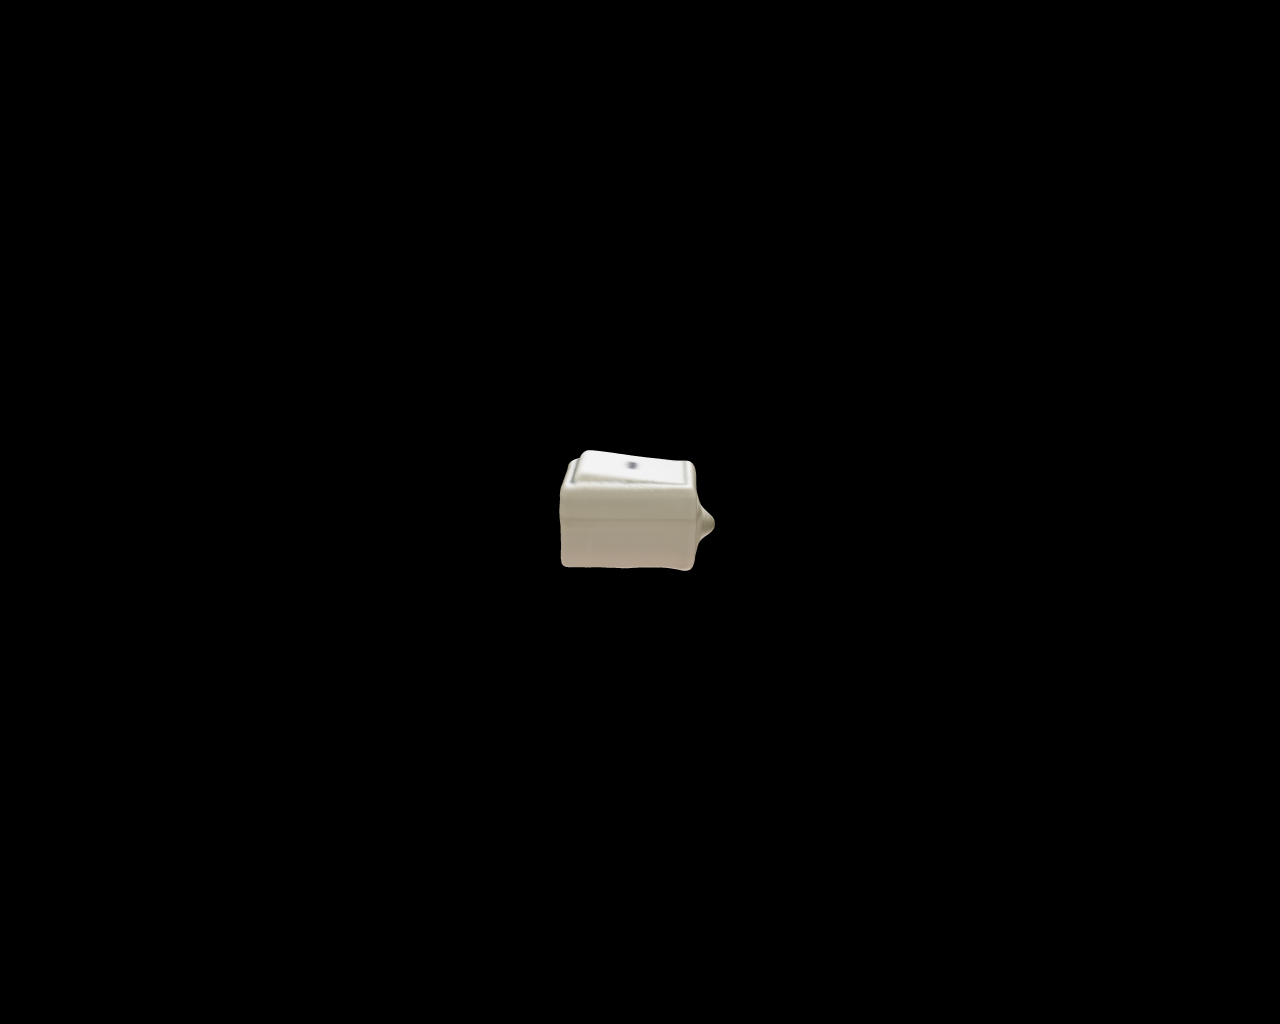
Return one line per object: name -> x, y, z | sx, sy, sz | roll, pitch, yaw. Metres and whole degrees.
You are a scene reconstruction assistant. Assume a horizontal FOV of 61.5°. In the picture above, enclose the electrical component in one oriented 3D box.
electrical component -> 0.001, -0.003, 0.650 | 0.096, 0.061, 0.062 | 1, 20, 2
